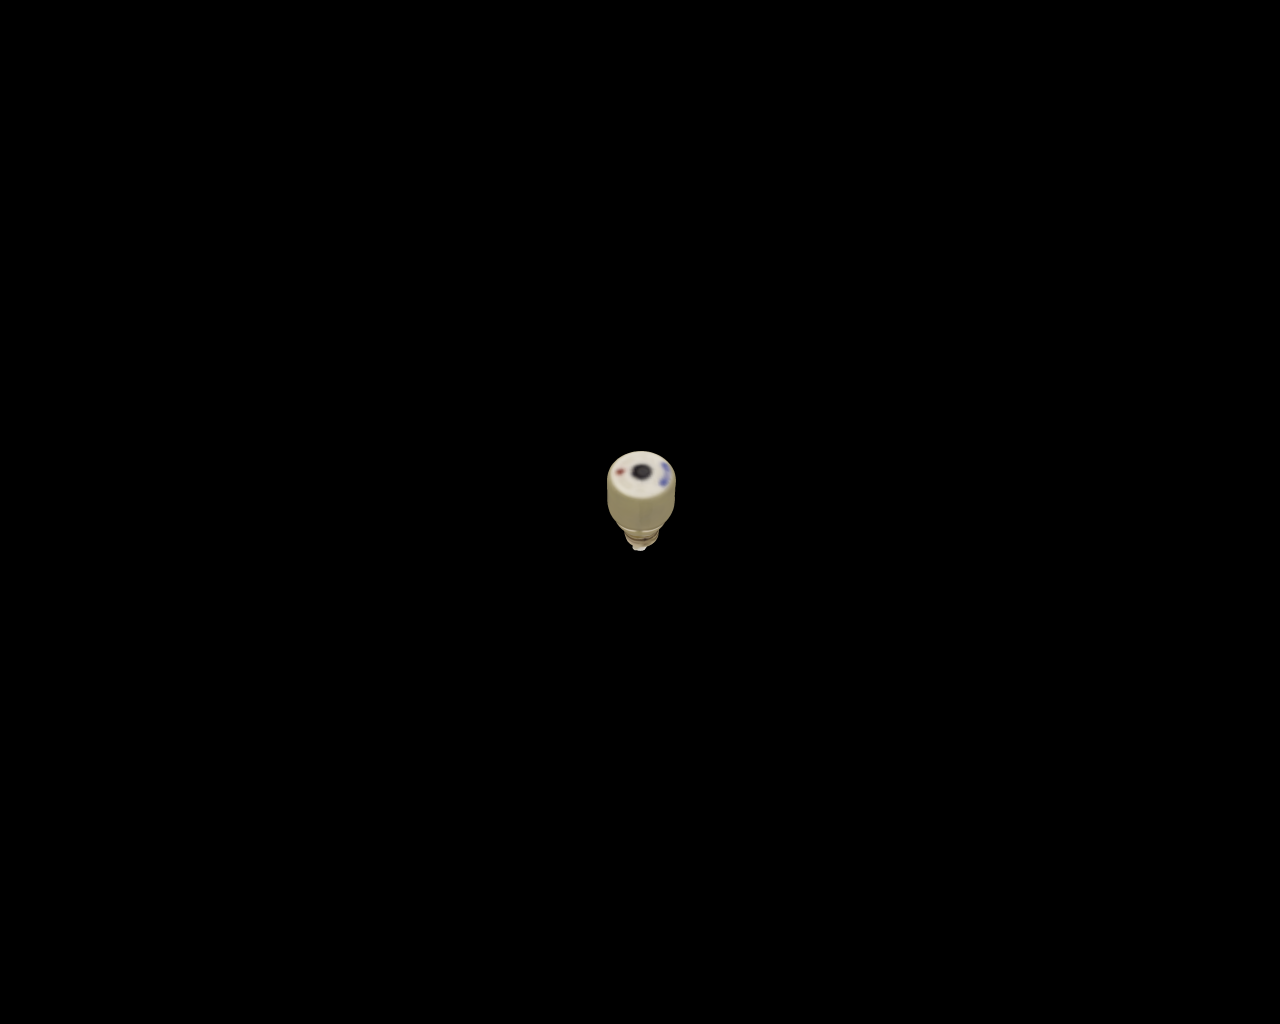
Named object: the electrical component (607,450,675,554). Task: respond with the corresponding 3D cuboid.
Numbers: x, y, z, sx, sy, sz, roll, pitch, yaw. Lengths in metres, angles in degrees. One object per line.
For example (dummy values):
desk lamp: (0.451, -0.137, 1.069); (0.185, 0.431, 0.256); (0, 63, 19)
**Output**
electrical component: (0.001, -0.003, 0.650); (0.040, 0.040, 0.078); (0, -38, 0)
